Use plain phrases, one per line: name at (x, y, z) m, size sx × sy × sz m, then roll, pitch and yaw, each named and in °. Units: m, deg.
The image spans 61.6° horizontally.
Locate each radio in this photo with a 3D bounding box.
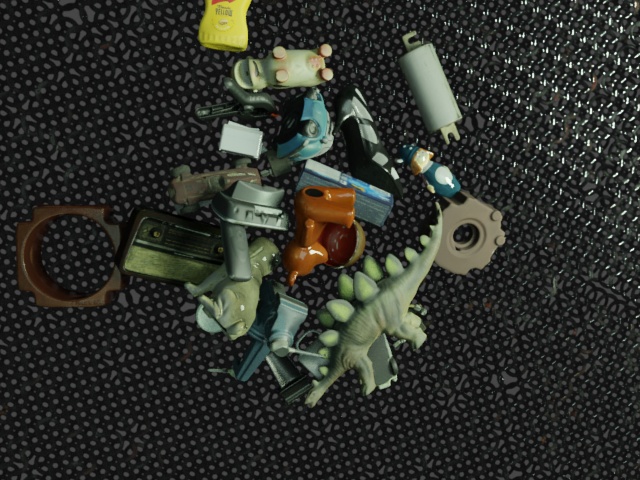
radio at (-0.271, 0.021, 1.060) m, size 0.229 × 0.073 × 0.131 m, roll 16°, pitch 92°, yaw -31°

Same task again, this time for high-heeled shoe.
high-heeled shoe at (0.110, -0.206, 1.137) m, size 0.248 × 0.086 × 0.145 m, roll 43°, pitch 54°, yaw -27°

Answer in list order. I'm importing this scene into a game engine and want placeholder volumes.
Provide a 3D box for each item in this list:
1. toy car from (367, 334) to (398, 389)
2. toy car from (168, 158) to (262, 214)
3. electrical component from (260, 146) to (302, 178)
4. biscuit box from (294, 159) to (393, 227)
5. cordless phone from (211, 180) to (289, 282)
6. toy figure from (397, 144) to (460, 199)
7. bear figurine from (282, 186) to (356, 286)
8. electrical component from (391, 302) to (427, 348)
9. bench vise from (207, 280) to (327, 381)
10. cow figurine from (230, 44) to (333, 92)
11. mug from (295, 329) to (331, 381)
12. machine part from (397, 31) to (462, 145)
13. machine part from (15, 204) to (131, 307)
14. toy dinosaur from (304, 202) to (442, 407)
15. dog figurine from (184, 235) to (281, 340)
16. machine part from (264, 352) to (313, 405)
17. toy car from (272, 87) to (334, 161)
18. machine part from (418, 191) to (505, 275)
toy car at (0.113, 0.225, 1.162) m, size 0.073 × 0.056 × 0.201 m, roll -17°, pitch 97°, yaw -11°
toy car at (-0.200, -0.110, 1.058) m, size 0.202 × 0.053 × 0.089 m, roll -14°, pitch 90°, yaw -35°
electrical component at (-0.087, -0.167, 1.128) m, size 0.094 × 0.021 × 0.063 m, roll -22°, pitch 96°, yaw -3°
biscuit box at (0.051, -0.097, 1.118) m, size 0.203 × 0.059 × 0.062 m, roll 23°, pitch 122°, yaw -7°
cordless phone at (-0.122, -0.009, 1.006) m, size 0.146 × 0.089 × 0.184 m, roll 9°, pitch 62°, yaw -40°
toy figure at (0.232, -0.151, 1.144) m, size 0.154 × 0.064 × 0.058 m, roll 41°, pitch 133°, yaw -8°
bear figurine at (-0.006, -0.004, 1.070) m, size 0.132 × 0.120 × 0.195 m, roll 8°, pitch 117°, yaw 1°
electrical component at (0.189, 0.182, 1.170) m, size 0.102 × 0.045 × 0.078 m, roll -32°, pitch 95°, yaw -2°
bench vise at (-0.114, 0.197, 1.074) m, size 0.128 × 0.224 × 0.240 m, roll 21°, pitch 111°, yaw -34°
cow figurine at (-0.084, -0.339, 1.077) m, size 0.195 × 0.127 × 0.085 m, roll -11°, pitch 96°, yaw -19°
mug at (0.006, 0.232, 1.144) m, size 0.107 × 0.081 × 0.109 m, roll -44°, pitch 94°, yaw -13°
machine part at (0.229, -0.314, 1.120) m, size 0.079 × 0.079 × 0.243 m, roll -26°, pitch 97°, yaw -3°
machine part at (-0.487, 0.029, 1.073) m, size 0.201 × 0.087 × 0.200 m, roll 0°, pitch 95°, yaw -7°
toy dinosaur at (0.119, 0.140, 1.075) m, size 0.198 × 0.105 × 0.471 m, roll 44°, pitch 85°, yaw -11°
dog figurine at (-0.132, 0.082, 1.011) m, size 0.190 × 0.121 × 0.173 m, roll -39°, pitch 53°, yaw -16°
machine part at (-0.077, 0.284, 1.157) m, size 0.084 × 0.039 × 0.138 m, roll -28°, pitch 98°, yaw 3°
toy car at (-0.024, -0.222, 1.091) m, size 0.102 × 0.109 × 0.161 m, roll 31°, pitch 55°, yaw -36°
machine part at (0.302, -0.012, 1.139) m, size 0.179 × 0.056 × 0.179 m, roll -3°, pitch 111°, yaw -8°
